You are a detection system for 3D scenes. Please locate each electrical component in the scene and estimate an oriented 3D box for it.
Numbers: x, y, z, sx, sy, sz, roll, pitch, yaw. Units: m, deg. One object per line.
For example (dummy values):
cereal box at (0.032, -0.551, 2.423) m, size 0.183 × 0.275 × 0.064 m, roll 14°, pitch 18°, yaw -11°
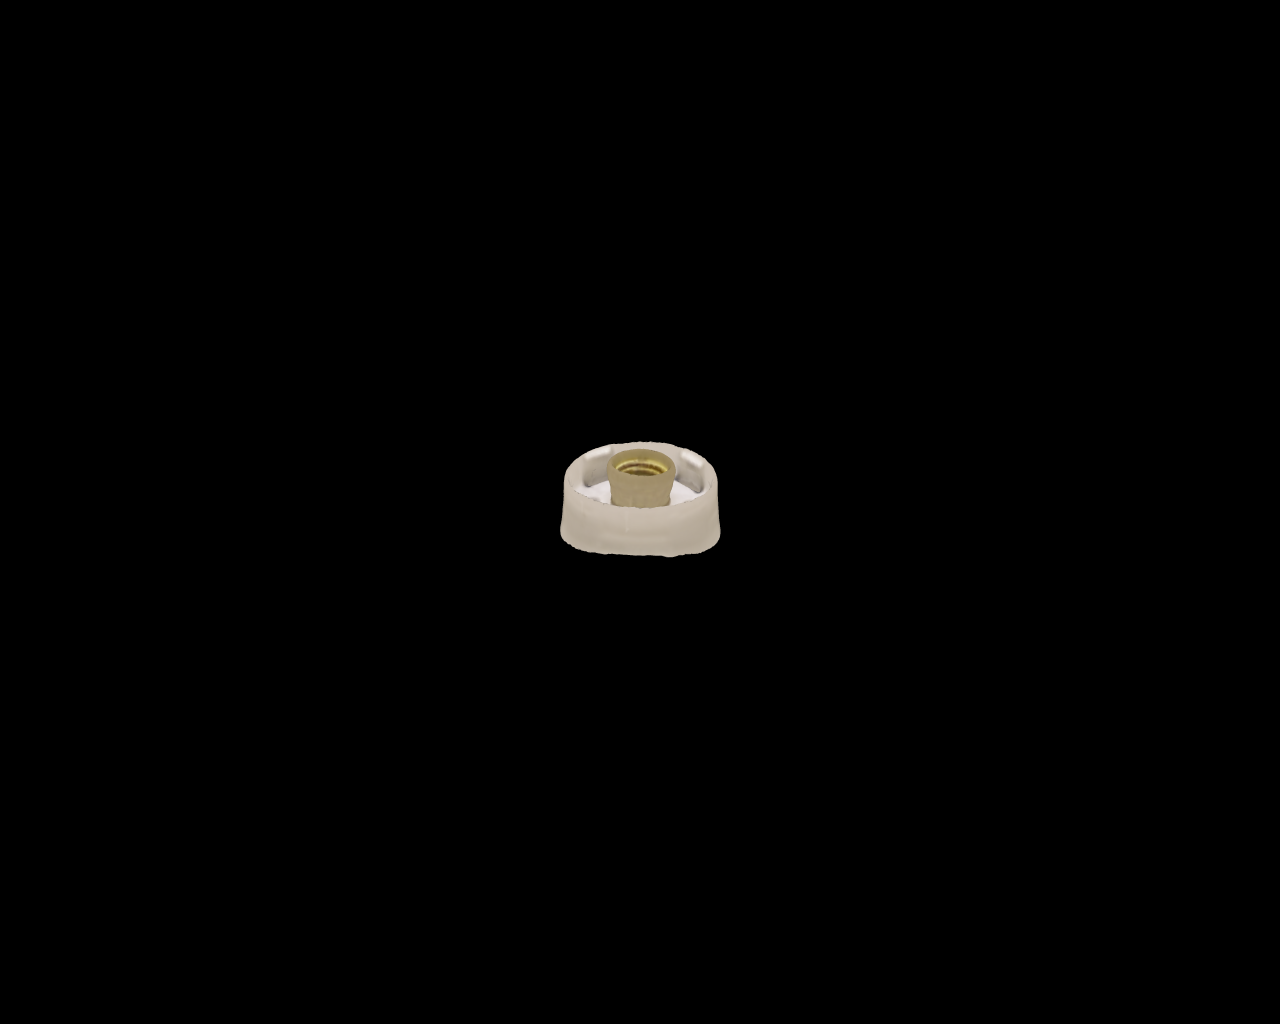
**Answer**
electrical component at (0.001, -0.003, 0.650) m, size 0.099 × 0.064 × 0.099 m, roll 0°, pitch 29°, yaw 0°
